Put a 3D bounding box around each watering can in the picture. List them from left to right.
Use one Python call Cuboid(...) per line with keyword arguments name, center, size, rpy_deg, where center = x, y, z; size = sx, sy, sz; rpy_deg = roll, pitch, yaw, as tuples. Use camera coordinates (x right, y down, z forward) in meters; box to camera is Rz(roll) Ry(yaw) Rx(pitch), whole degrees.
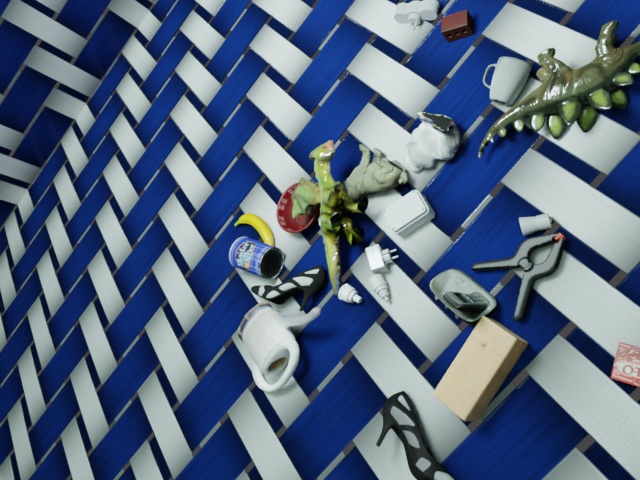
Cuboid(name="watering can", center=(-0.120, 0.261, 1.439), size=(0.228, 0.104, 0.342), rpy_deg=(47, 120, 35))

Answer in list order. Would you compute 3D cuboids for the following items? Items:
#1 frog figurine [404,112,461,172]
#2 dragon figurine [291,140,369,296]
Cuboid(name="frog figurine", center=(0.296, -0.248, 1.364), size=(0.139, 0.124, 0.156), rpy_deg=(36, 133, 30))
Cuboid(name="dragon figurine", center=(0.004, -0.073, 1.442), size=(0.245, 0.122, 0.406), rpy_deg=(25, 110, 48))
